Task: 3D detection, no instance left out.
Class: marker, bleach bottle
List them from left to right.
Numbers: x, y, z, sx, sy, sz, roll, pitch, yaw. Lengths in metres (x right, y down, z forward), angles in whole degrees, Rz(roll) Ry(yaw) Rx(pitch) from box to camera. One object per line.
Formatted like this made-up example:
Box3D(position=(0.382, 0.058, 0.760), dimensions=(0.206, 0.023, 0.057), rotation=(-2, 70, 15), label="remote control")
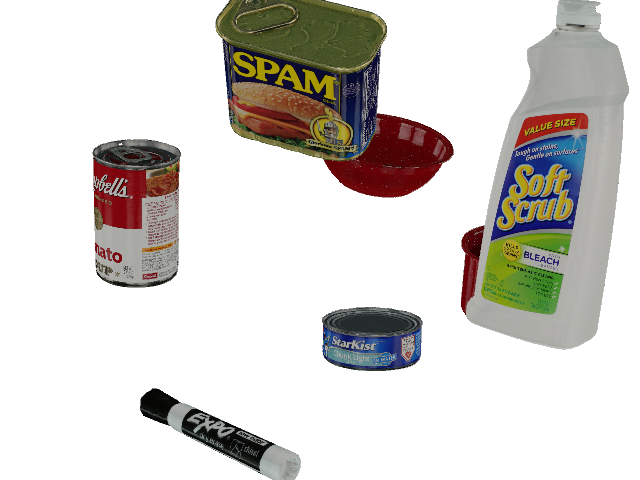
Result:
Box3D(position=(-0.063, 0.113, 0.628), dimensions=(0.121, 0.020, 0.020), rotation=(17, 10, 37), label="marker")
Box3D(position=(0.171, -0.051, 0.796), dimensions=(0.103, 0.251, 0.067), rotation=(16, 22, 37), label="bleach bottle")

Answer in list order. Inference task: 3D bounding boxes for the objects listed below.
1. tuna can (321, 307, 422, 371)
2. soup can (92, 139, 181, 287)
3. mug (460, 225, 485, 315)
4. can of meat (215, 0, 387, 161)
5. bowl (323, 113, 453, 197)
Box3D(position=(0.044, 0.084, 0.912), dimensions=(0.086, 0.034, 0.086), rotation=(0, 11, 0), label="tuna can")
Box3D(position=(-0.145, -0.022, 0.846), dimensions=(0.068, 0.102, 0.068), rotation=(3, 22, -2), label="soup can")
Box3D(position=(0.189, 0.034, 1.131), dimensions=(0.093, 0.081, 0.117), rotation=(-5, 30, -10), label="mug")
Box3D(position=(-0.012, -0.103, 0.675), dimensions=(0.102, 0.057, 0.084), rotation=(17, -38, 14), label="can of meat")
Box3D(position=(0.067, -0.093, 1.212), dimensions=(0.162, 0.055, 0.162), rotation=(7, 27, -4), label="bowl")
